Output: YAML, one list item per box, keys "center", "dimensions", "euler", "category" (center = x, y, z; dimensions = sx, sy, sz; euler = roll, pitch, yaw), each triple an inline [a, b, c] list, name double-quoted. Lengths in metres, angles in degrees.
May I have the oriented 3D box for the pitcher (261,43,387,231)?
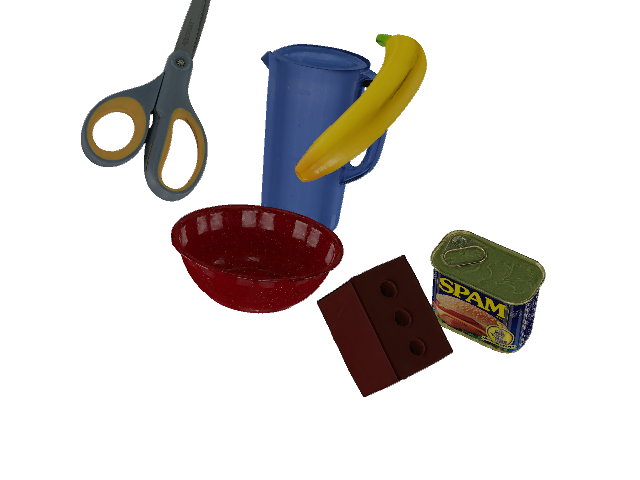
- center: [-0.005, -0.130, 1.414]
  dimensions: [0.144, 0.243, 0.149]
  euler: [-2, 24, -20]
  category: "pitcher"

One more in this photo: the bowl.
- center: [-0.061, 0.023, 0.999]
  dimensions: [0.162, 0.055, 0.162]
  euler: [6, 24, -3]
  category: "bowl"

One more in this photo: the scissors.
- center: [-0.120, -0.121, 0.762]
  dimensions: [0.096, 0.202, 0.016]
  euler: [5, -26, -19]
  category: "scissors"

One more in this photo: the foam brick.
- center: [0.044, 0.060, 0.740]
  dimensions: [0.052, 0.078, 0.051]
  euler: [-22, -8, -36]
  category: "foam brick"

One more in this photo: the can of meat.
- center: [0.152, 0.050, 0.995]
  dimensions: [0.102, 0.084, 0.057]
  euler: [25, 54, 23]
  category: "can of meat"

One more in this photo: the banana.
- center: [0.046, -0.119, 0.906]
  dimensions: [0.070, 0.037, 0.197]
  euler: [-17, 32, 44]
  category: "banana"
